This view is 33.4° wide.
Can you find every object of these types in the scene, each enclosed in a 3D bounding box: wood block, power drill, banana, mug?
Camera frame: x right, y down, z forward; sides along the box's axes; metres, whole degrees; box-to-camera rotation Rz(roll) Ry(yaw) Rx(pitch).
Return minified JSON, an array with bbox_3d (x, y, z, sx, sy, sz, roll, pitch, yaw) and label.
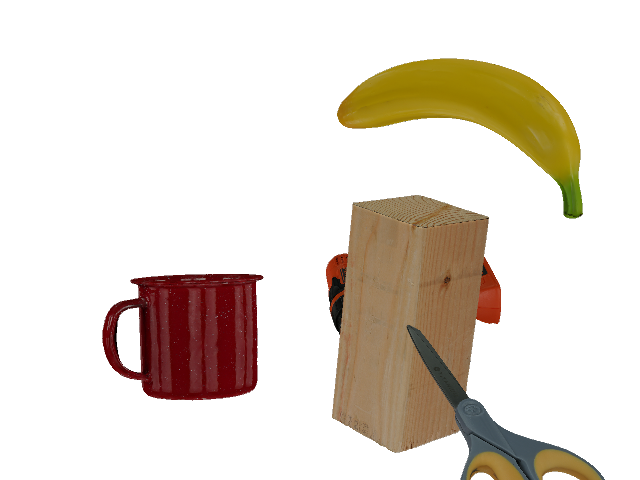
[{"bbox_3d":[0.080,0.072,0.963,0.090,0.206,0.090,-8,21,-41],"label":"wood block"},{"bbox_3d":[0.102,0.064,1.193,0.187,0.057,0.184,-4,28,-4],"label":"power drill"},{"bbox_3d":[0.086,-0.078,0.657,0.198,0.069,0.037,28,6,42],"label":"banana"},{"bbox_3d":[-0.096,0.067,0.744,0.117,0.081,0.093,-2,1,-36],"label":"mug"}]

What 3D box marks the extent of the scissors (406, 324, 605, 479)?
[{"bbox_3d":[0.114,0.114,0.660,0.096,0.016,0.202,1,33,-5],"label":"scissors"}]
